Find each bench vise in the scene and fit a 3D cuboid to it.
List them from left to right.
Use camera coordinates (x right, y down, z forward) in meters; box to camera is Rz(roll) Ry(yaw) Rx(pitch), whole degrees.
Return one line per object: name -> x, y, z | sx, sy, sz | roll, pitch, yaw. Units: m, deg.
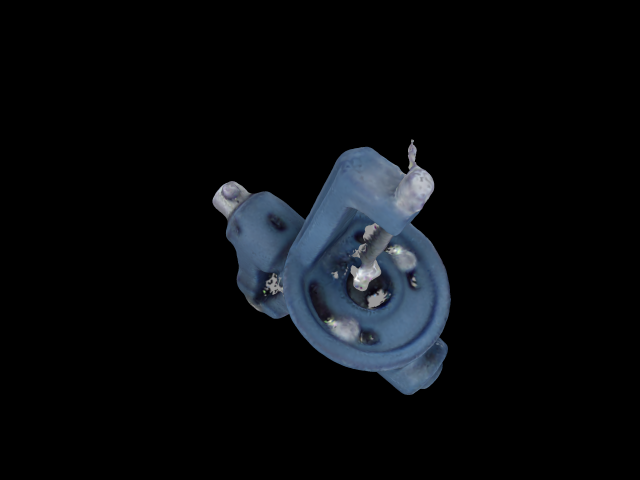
bench vise -> -0.001, 0.011, 0.394 | 0.207, 0.220, 0.121 | 17, 57, 12
